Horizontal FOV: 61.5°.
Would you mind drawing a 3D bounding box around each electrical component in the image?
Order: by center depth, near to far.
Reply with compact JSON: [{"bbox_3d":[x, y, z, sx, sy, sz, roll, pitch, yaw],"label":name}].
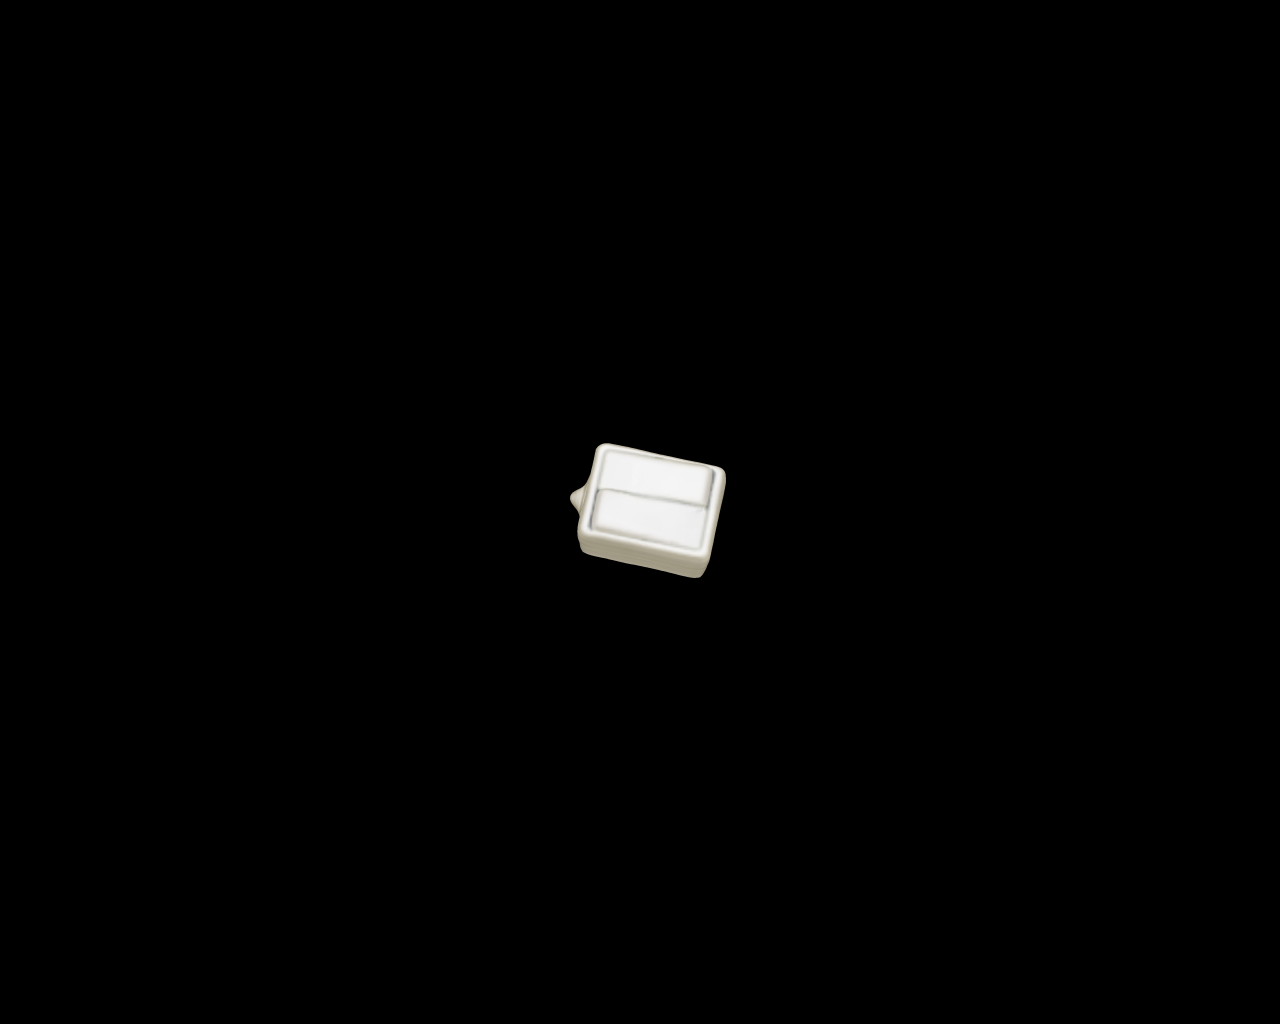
[{"bbox_3d":[0.001,-0.003,0.650,0.096,0.062,0.061,13,-15,4],"label":"electrical component"}]
